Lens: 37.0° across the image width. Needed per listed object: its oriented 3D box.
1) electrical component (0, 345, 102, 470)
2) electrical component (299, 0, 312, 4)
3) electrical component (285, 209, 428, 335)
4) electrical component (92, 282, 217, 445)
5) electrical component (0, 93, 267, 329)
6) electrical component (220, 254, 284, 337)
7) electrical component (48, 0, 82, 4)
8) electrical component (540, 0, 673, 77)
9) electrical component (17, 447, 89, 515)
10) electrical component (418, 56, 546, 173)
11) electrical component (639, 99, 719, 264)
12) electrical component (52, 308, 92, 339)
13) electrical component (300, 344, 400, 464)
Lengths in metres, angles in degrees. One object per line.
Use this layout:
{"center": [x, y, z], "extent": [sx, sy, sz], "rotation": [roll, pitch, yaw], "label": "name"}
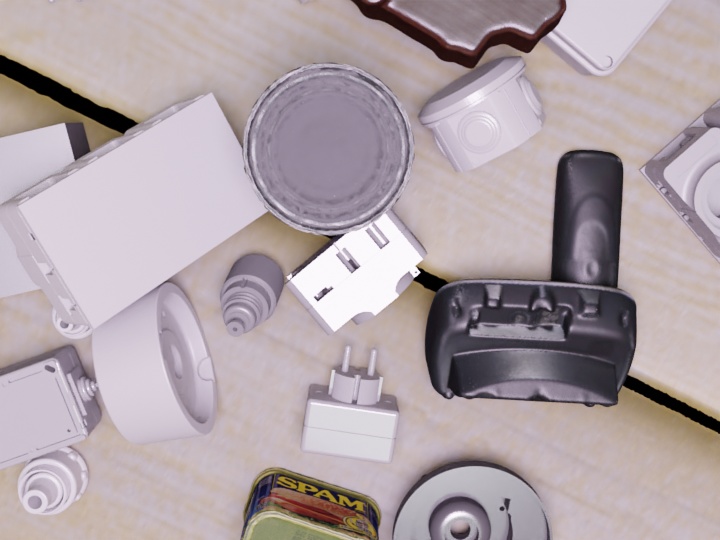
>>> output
{"center": [-0.228, 0.095, 0.763], "extent": [0.096, 0.061, 0.061], "rotation": [-20, 98, 2], "label": "electrical component"}
{"center": [-0.032, -0.209, 0.734], "extent": [0.040, 0.040, 0.046], "rotation": [-17, 104, 2], "label": "electrical component"}
{"center": [0.000, 0.000, 0.758], "extent": [0.089, 0.050, 0.055], "rotation": [-40, 97, 5], "label": "electrical component"}
{"center": [-0.146, 0.068, 0.740], "extent": [0.060, 0.108, 0.108], "rotation": [-15, 98, 7], "label": "electrical component"}
{"center": [-0.147, -0.040, 0.707], "extent": [0.150, 0.062, 0.089], "rotation": [-37, 109, -28], "label": "electrical component"}
{"center": [-0.078, 0.021, 0.749], "extent": [0.040, 0.078, 0.040], "rotation": [4, 119, 7], "label": "electrical component"}
{"center": [-0.202, -0.219, 0.725], "extent": [0.083, 0.047, 0.075], "rotation": [-3, 98, -1], "label": "electrical component"}
{"center": [0.169, -0.195, 0.729], "extent": [0.078, 0.057, 0.113], "rotation": [38, 96, -6], "label": "electrical component"}
{"center": [-0.225, 0.155, 0.771], "extent": [0.048, 0.062, 0.048], "rotation": [0, 98, -1], "label": "electrical component"}
{"center": [0.084, -0.107, 0.730], "extent": [0.080, 0.080, 0.051], "rotation": [-31, 103, 3], "label": "electrical component"}
{"center": [0.303, -0.035, 0.754], "extent": [0.105, 0.060, 0.186], "rotation": [-42, 97, 5], "label": "electrical component"}
{"center": [-0.199, 0.032, 0.754], "extent": [0.035, 0.061, 0.035], "rotation": [0, 98, -1], "label": "electrical component"}
{"center": [-0.005, 0.092, 0.773], "extent": [0.066, 0.047, 0.076], "rotation": [9, 98, -2], "label": "electrical component"}
